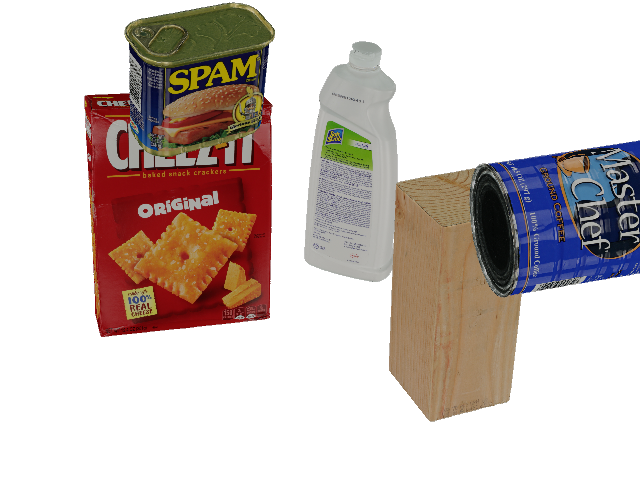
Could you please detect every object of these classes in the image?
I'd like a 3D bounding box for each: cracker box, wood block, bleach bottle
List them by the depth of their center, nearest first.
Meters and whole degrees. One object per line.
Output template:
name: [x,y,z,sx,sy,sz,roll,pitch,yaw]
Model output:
wood block: [0.123,0.050,0.975,0.090,0.206,0.091,-11,31,-19]
cracker box: [-0.129,-0.026,0.984,0.164,0.214,0.072,-4,20,-16]
bleach bottle: [0.042,-0.082,1.113,0.102,0.251,0.068,14,33,11]

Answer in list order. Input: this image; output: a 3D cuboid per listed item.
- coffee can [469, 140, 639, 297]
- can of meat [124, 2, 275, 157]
coffee can: [0.196,-0.018,0.809,0.140,0.103,0.103,-9,1,-8]
can of meat: [-0.087,-0.114,0.765,0.101,0.084,0.057,-17,48,-26]
